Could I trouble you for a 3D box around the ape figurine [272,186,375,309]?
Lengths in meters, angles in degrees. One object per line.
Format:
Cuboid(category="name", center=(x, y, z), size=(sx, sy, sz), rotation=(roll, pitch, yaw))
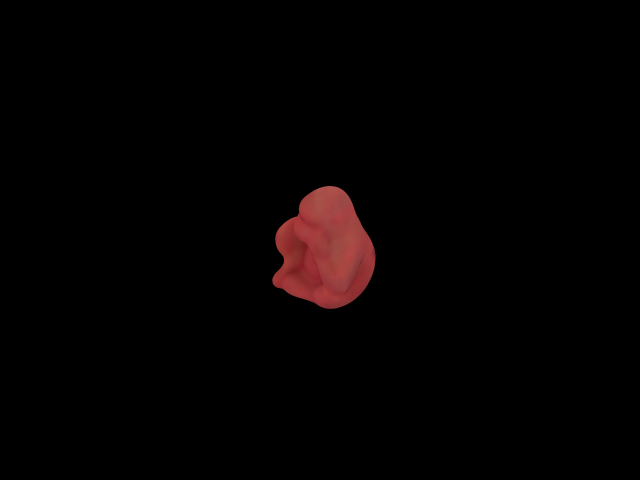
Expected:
Cuboid(category="ape figurine", center=(0.004, 0.001, 0.400), size=(0.076, 0.092, 0.077), rotation=(-10, 43, -11))
